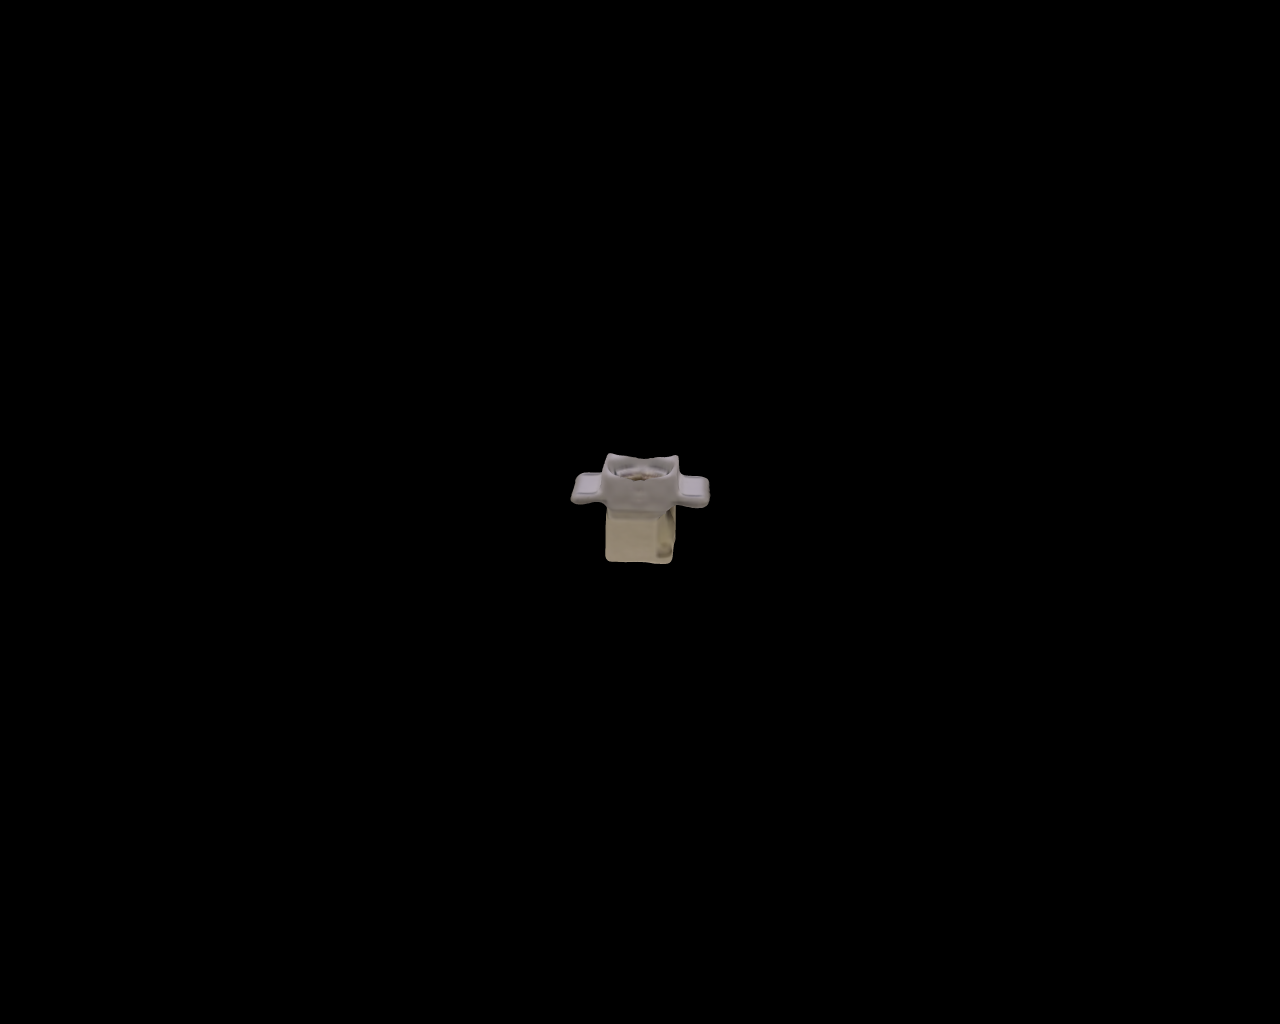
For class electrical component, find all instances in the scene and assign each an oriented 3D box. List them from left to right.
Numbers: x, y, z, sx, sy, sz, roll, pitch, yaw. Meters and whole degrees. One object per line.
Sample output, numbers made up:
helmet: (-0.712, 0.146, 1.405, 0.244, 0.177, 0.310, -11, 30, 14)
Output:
electrical component: (0.001, -0.003, 0.650, 0.081, 0.063, 0.042, 2, 24, 5)
